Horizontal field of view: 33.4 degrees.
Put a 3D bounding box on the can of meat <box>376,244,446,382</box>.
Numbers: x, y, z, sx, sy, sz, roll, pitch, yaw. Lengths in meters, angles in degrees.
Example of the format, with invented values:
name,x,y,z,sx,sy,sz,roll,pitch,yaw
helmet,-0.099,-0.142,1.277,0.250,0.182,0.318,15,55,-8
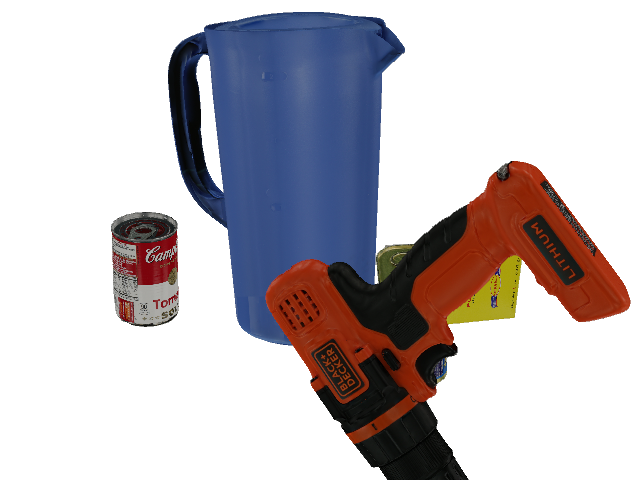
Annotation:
name,x,y,z,sx,sy,sz,roll,pitch,yaw
can of meat,0.081,0.065,0.936,0.057,0.084,0.102,-5,32,2

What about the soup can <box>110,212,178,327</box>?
name,x,y,z,sx,sy,sz,roll,pitch,yaw
soup can,-0.182,0.030,1.113,0.068,0.102,0.068,2,25,-1

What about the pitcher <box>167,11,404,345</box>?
name,x,y,z,sx,sy,sz,roll,pitch,yaw
pitcher,-0.026,-0.050,0.813,0.144,0.243,0.149,-8,17,-22

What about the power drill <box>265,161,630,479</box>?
name,x,y,z,sx,sy,sz,roll,pitch,yaw
power drill,0.083,0.057,0.629,0.188,0.184,0.057,-36,-1,17

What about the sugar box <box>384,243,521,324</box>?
name,x,y,z,sx,sy,sz,roll,pitch,yaw
sugar box,0.154,0.050,1.248,0.175,0.093,0.048,-4,14,-33
